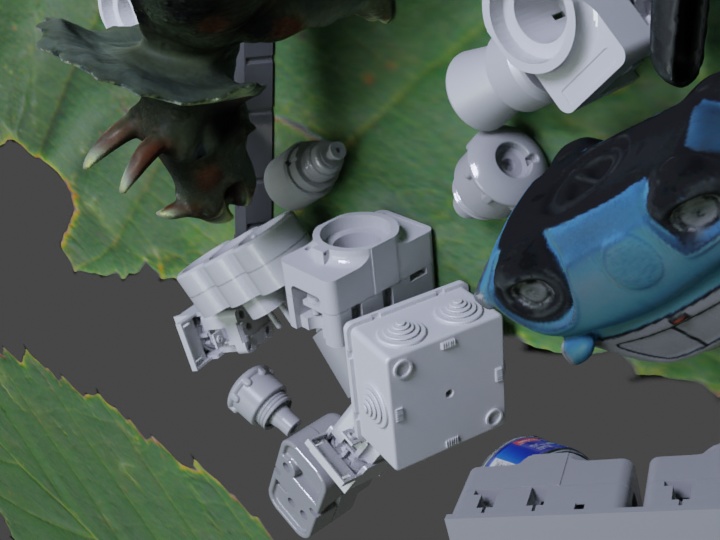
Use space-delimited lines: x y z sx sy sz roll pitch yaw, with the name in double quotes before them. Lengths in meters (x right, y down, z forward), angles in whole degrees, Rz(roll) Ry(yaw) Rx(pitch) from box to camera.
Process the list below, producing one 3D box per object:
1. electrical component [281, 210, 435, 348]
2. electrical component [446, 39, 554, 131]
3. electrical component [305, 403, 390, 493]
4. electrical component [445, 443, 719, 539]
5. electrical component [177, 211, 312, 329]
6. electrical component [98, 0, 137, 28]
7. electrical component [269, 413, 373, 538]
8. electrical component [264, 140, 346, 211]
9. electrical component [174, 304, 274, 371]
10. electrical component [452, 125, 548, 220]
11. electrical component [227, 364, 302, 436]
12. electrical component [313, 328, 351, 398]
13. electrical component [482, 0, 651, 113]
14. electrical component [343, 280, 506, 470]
"electrical component" 0.000 0.000 0.680 0.050 0.089 0.055 24 130 43
"electrical component" 0.077 -0.100 0.550 0.055 0.045 0.045 -19 97 55
"electrical component" 0.005 0.121 0.777 0.042 0.081 0.063 48 121 20
"electrical component" 0.150 0.152 0.549 0.186 0.060 0.105 -8 109 22
"electrical component" -0.074 0.012 0.791 0.138 0.052 0.073 -21 107 52
"electrical component" -0.151 -0.190 0.778 0.050 0.056 0.089 -21 95 56
"electrical component" -0.029 0.161 0.857 0.053 0.059 0.095 45 142 24
"electrical component" -0.034 -0.067 0.722 0.078 0.040 0.040 -26 92 56
"electrical component" -0.108 0.045 0.874 0.064 0.081 0.042 -6 109 30
"electrical component" 0.072 -0.048 0.596 0.048 0.048 0.062 57 153 7
"electrical component" -0.077 0.113 0.902 0.062 0.048 0.048 39 140 20
"electrical component" -0.010 0.046 0.766 0.081 0.043 0.043 59 146 7
"electrical component" 0.096 -0.125 0.499 0.089 0.056 0.050 57 146 9
"electrical component" 0.043 0.066 0.664 0.048 0.100 0.099 38 141 51
